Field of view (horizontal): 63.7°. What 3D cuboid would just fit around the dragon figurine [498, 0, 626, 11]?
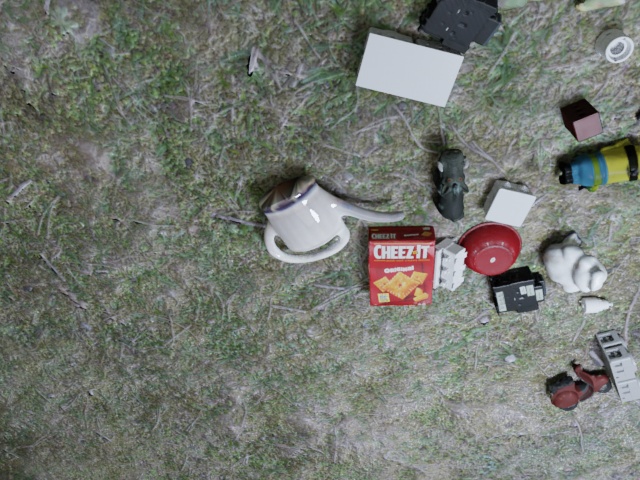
[{"bbox_3d":[0.355,-0.508,0.883,0.410,0.125,0.237,17,133,-6],"label":"dragon figurine"}]

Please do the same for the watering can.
[{"bbox_3d":[0.004,-0.061,1.218,0.345,0.106,0.221,-23,119,20],"label":"watering can"}]

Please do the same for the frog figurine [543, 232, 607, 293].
[{"bbox_3d":[0.609,0.074,1.231,0.122,0.163,0.134,-3,126,9],"label":"frog figurine"}]
